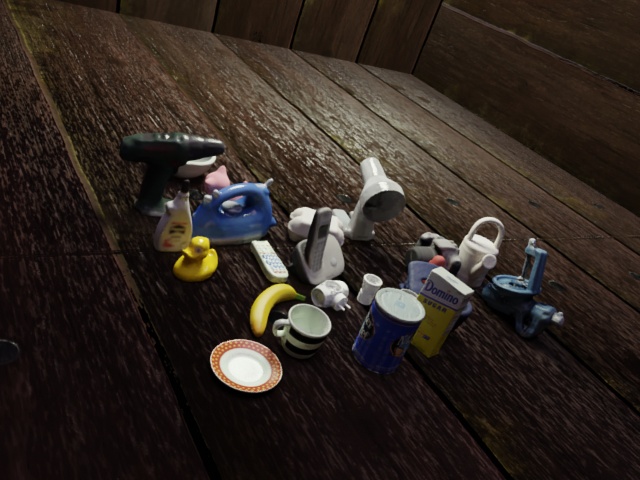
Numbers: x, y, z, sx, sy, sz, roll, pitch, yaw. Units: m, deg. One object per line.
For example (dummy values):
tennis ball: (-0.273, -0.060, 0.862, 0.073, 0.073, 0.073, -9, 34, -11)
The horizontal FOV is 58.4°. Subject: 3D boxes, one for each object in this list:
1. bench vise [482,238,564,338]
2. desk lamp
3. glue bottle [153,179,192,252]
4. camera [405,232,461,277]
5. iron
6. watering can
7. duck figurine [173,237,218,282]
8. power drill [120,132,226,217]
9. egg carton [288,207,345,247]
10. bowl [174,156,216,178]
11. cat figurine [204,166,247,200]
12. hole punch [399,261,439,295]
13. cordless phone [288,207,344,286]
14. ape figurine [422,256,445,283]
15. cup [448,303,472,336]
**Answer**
bench vise: (0.534, 0.119, 1.436, 0.207, 0.220, 0.122, 33, 30, 21)
desk lamp: (0.130, -0.103, 1.558, 0.118, 0.213, 0.202, 7, 31, -25)
glue bottle: (-0.302, -0.053, 1.220, 0.078, 0.173, 0.037, -3, 36, -37)
camera: (0.295, 0.036, 1.547, 0.137, 0.101, 0.142, 4, 32, -29)
iron: (-0.213, -0.074, 1.351, 0.118, 0.141, 0.259, 38, 33, 30)
watering can: (0.435, 0.030, 1.553, 0.101, 0.194, 0.172, 5, 32, -27)
duck figurine: (-0.253, 0.032, 1.198, 0.077, 0.086, 0.105, 34, 30, 23)
power drill: (-0.351, -0.158, 1.334, 0.230, 0.208, 0.075, 7, 31, -24)
egg carton: (-0.009, -0.027, 1.484, 0.150, 0.069, 0.107, 17, 28, -8)
bowl: (-0.374, -0.215, 1.563, 0.167, 0.075, 0.167, 16, 28, -9)
cat figurine: (-0.243, -0.130, 1.455, 0.128, 0.118, 0.067, 1, 34, -33)
hole punch: (0.259, 0.115, 1.393, 0.109, 0.091, 0.101, 13, 29, -14)
cordless phone: (0.012, 0.005, 1.320, 0.094, 0.185, 0.148, 34, 31, 24)
ape figurine: (0.297, 0.081, 1.478, 0.078, 0.092, 0.076, 20, 28, -1)
cup: (0.274, 0.171, 1.301, 0.118, 0.095, 0.091, 15, 29, -12)
